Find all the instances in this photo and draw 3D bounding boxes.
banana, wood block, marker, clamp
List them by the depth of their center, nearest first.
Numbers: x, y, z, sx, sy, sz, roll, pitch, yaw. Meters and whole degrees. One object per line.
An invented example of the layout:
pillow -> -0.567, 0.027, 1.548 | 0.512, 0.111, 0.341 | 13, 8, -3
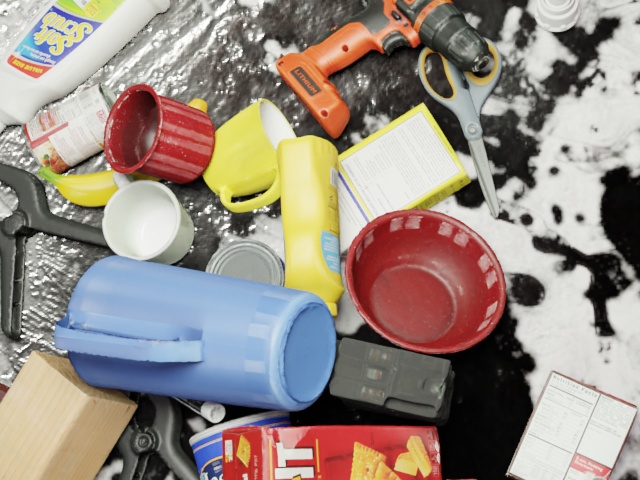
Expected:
marker -> -0.132, 0.154, 1.057 | 0.121, 0.020, 0.020 | 16, 78, 54
wood block -> -0.289, 0.227, 1.078 | 0.090, 0.090, 0.206 | 32, 90, 30
clamp -> -0.165, 0.213, 1.099 | 0.120, 0.039, 0.171 | -7, 76, 7
banana -> -0.203, -0.085, 1.165 | 0.197, 0.069, 0.037 | -25, 32, -4
clamp -> -0.322, -0.017, 1.186 | 0.164, 0.036, 0.210 | -33, 73, 3

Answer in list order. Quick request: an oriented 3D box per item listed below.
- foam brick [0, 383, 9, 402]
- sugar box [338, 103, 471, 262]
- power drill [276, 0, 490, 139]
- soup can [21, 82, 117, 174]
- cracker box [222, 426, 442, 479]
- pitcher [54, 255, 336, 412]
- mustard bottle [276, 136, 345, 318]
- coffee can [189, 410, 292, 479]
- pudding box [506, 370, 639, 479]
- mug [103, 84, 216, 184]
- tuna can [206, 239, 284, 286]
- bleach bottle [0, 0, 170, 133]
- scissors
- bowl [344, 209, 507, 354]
foam brick -> -0.346, 0.181, 1.138 | 0.078, 0.051, 0.053 | 21, 82, 16
sugar box -> 0.058, -0.055, 1.110 | 0.176, 0.048, 0.093 | -32, 73, 7
power drill -> 0.062, -0.195, 1.124 | 0.187, 0.057, 0.185 | -39, 59, -1
soup can -> -0.269, -0.123, 1.183 | 0.102, 0.068, 0.068 | -28, 73, 4
cracker box -> 0.019, 0.251, 0.966 | 0.072, 0.213, 0.164 | -19, 69, 49
pitcher -> -0.117, 0.092, 0.996 | 0.243, 0.145, 0.149 | 5, 49, 32
mustard bottle -> -0.007, 0.001, 1.040 | 0.058, 0.096, 0.191 | -6, 79, 11
coffee can -> -0.060, 0.247, 1.035 | 0.103, 0.102, 0.140 | -19, 74, 7
pudding box -> 0.240, 0.193, 1.018 | 0.090, 0.039, 0.113 | 24, 81, 16
mug -> -0.171, -0.101, 1.102 | 0.117, 0.081, 0.093 | -23, 65, 37
tuna can -> -0.076, 0.044, 1.121 | 0.086, 0.033, 0.086 | -3, 77, 11
bleach bottle -> -0.291, -0.213, 1.213 | 0.103, 0.068, 0.251 | 43, 91, 17
scissors -> 0.174, -0.129, 1.118 | 0.096, 0.016, 0.202 | -30, 73, 4
bowl -> 0.099, 0.050, 1.053 | 0.162, 0.055, 0.162 | 5, 58, -8
